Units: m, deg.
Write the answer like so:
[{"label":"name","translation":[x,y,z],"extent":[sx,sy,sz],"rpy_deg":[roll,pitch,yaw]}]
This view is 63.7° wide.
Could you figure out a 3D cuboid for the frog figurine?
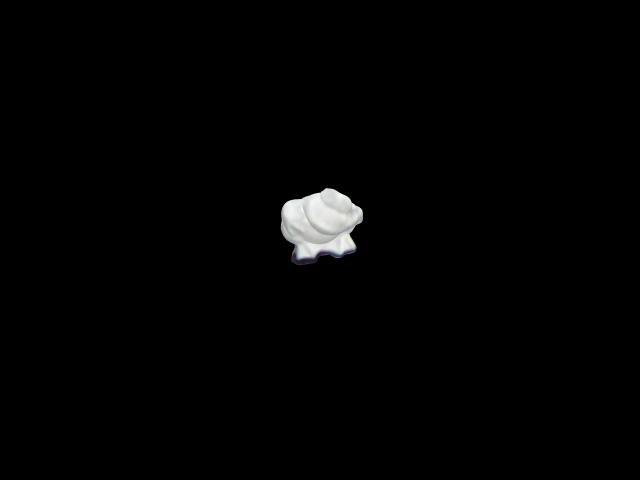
[{"label":"frog figurine","translation":[0.003,-0.043,0.850],"extent":[0.137,0.126,0.155],"rpy_deg":[6,-38,4]}]
